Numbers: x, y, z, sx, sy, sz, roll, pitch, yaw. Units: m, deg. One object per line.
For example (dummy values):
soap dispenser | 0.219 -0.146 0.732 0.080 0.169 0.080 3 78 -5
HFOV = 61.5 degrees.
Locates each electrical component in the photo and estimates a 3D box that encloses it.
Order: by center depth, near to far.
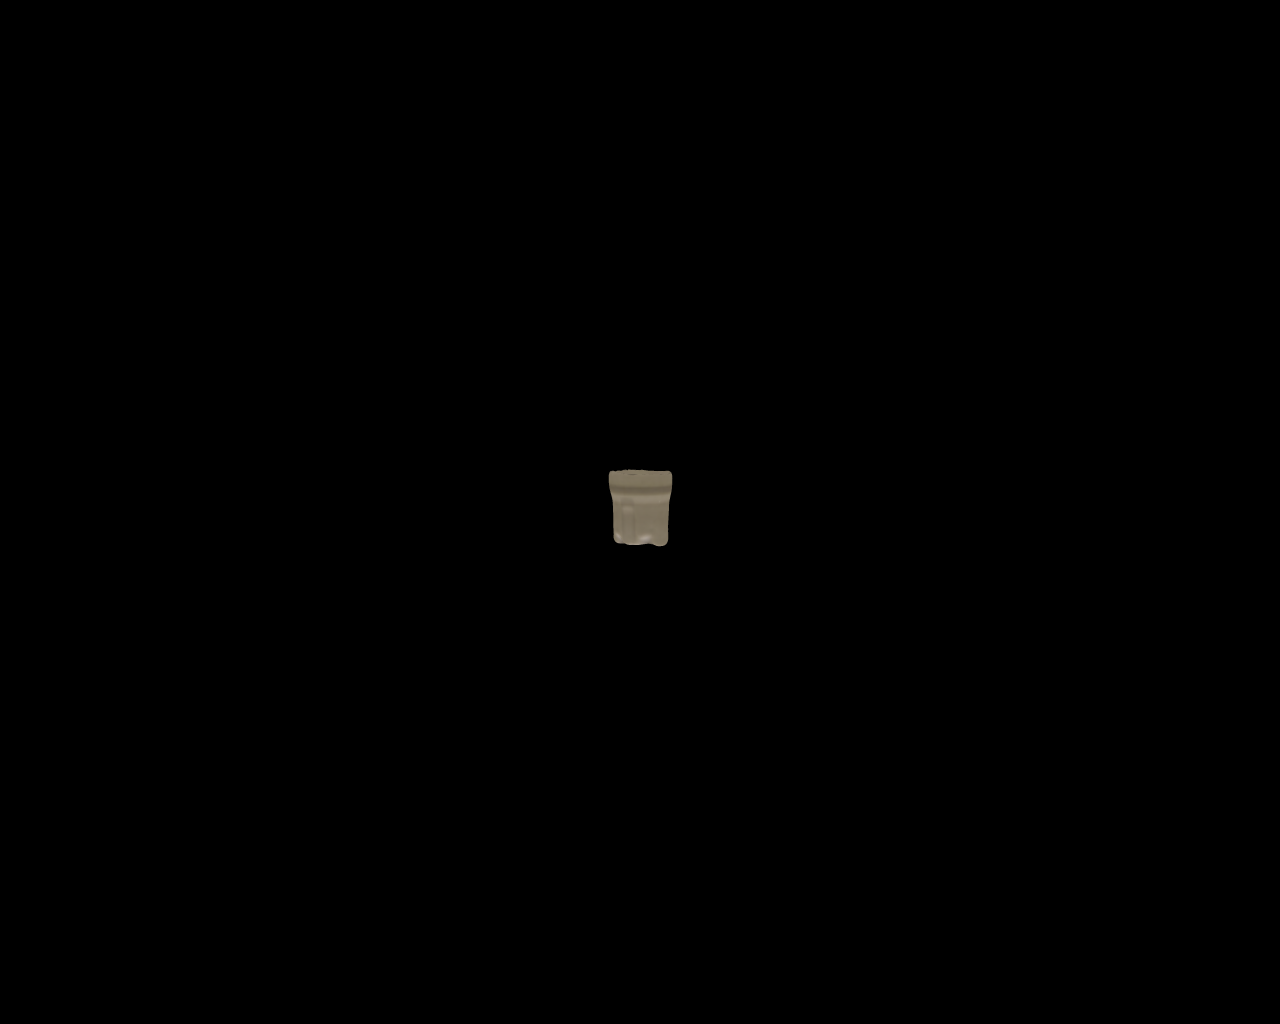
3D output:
electrical component | 0.001 -0.003 0.650 0.040 0.046 0.040 0 7 0
